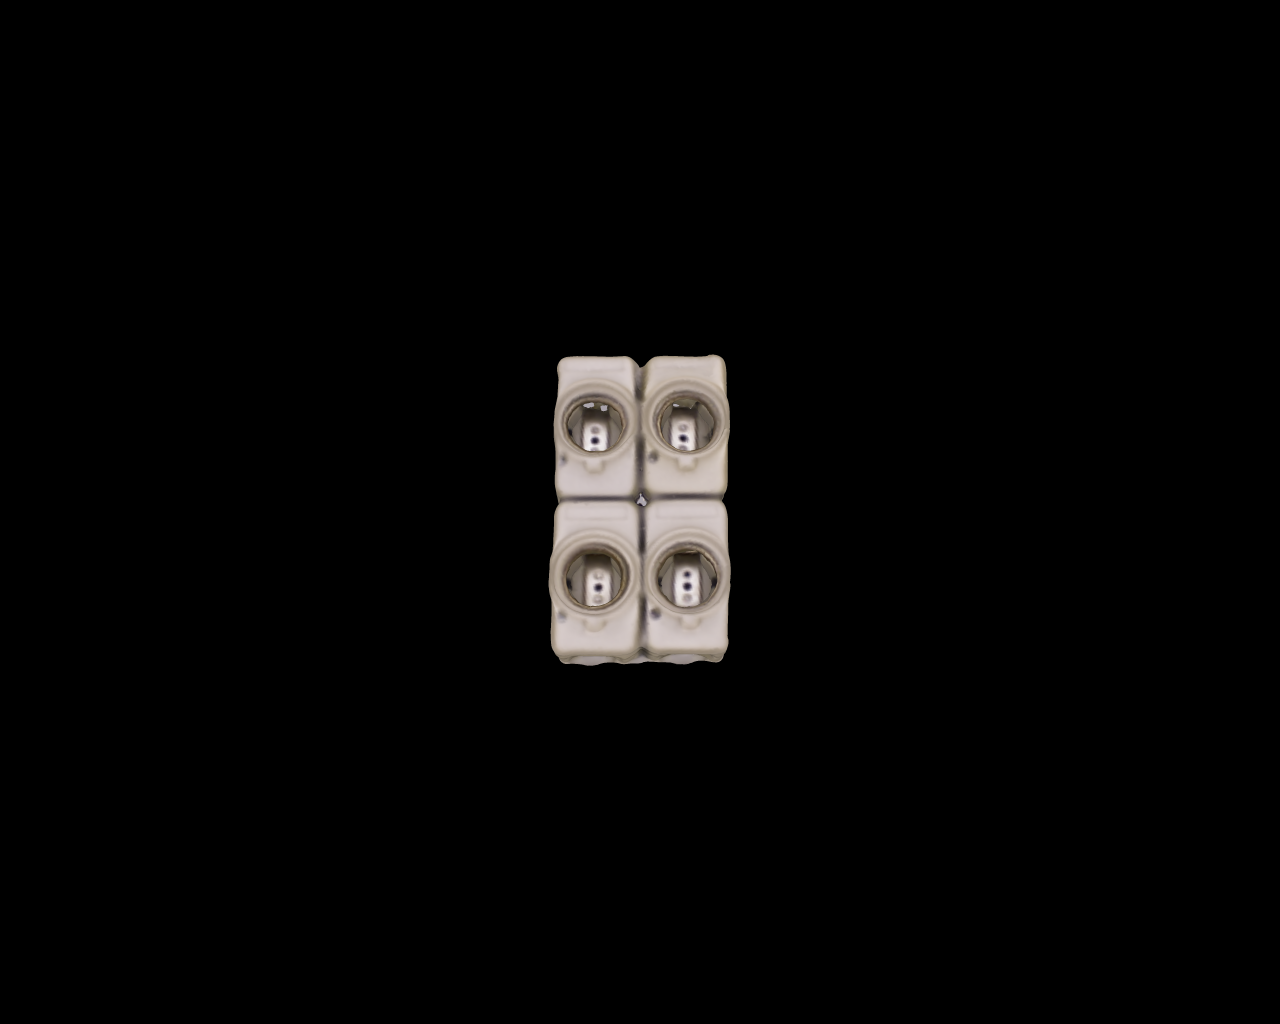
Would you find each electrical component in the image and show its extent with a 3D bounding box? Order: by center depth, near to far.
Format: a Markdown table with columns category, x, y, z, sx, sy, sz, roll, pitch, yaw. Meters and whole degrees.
| category | x | y | z | sx | sy | sz | roll | pitch | yaw |
| --- | --- | --- | --- | --- | --- | --- | --- | --- | --- |
| electrical component | 0.001 | -0.003 | 0.650 | 0.105 | 0.186 | 0.060 | 0 | -15 | 0 |
